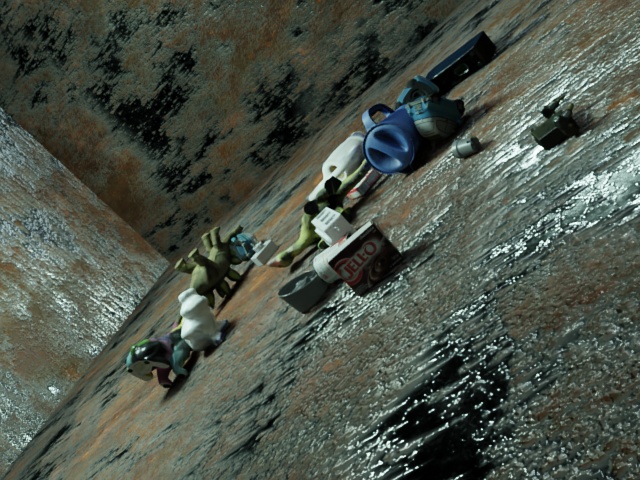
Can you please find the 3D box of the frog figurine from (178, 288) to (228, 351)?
[{"bbox_3d":[-0.339,0.220,1.408,0.121,0.158,0.140,-38,15,32],"label":"frog figurine"}]

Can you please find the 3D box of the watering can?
[{"bbox_3d":[0.067,-0.244,1.737,0.227,0.104,0.344,-49,6,-21],"label":"watering can"}]

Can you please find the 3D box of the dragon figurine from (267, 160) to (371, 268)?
[{"bbox_3d":[0.004,-0.072,1.437,0.416,0.122,0.240,-49,7,-23],"label":"dragon figurine"}]
